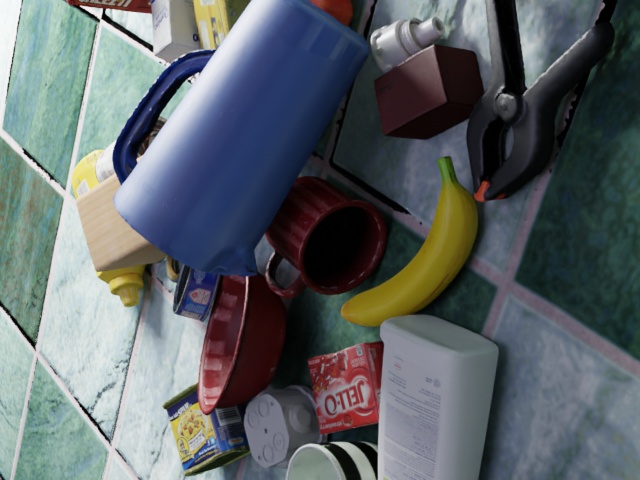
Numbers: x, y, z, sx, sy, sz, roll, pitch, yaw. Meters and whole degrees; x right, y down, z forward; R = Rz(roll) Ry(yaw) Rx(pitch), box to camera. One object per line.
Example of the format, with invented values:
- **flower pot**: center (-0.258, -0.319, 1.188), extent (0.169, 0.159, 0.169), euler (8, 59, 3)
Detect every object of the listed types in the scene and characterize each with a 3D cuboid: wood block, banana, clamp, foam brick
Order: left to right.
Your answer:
- **wood block**: center (-0.163, -0.042, 1.150), extent (0.207, 0.090, 0.090), euler (-25, 79, 42)
- **banana**: center (0.083, 0.021, 0.916), extent (0.198, 0.037, 0.070), euler (-58, 49, 34)
- **foam brick**: center (0.092, -0.122, 0.890), extent (0.078, 0.051, 0.053), euler (-24, 71, 48)
- **clamp**: center (0.161, -0.105, 0.815), extent (0.120, 0.039, 0.171), euler (31, 121, 52)

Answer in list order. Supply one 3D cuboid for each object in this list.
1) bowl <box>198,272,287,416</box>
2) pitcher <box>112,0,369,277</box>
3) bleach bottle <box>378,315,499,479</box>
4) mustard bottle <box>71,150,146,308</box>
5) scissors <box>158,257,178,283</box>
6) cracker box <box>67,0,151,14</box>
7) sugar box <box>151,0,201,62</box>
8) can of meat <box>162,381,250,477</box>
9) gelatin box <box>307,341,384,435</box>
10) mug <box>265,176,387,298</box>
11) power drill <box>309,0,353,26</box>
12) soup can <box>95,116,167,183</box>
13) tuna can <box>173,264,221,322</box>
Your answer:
- **bowl**: center (-0.074, 0.100, 1.069), extent (0.162, 0.055, 0.162), euler (-166, 90, -74)
- **pitcher**: center (-0.072, -0.102, 0.930), extent (0.243, 0.149, 0.145), euler (-56, 20, 11)
- **bleach bottle**: center (0.086, 0.197, 0.900), extent (0.103, 0.067, 0.251), euler (22, 111, 50)
- **mustard bottle**: center (-0.254, -0.008, 1.310), extent (0.096, 0.058, 0.192), euler (-40, 61, 48)
- **scissors**: center (-0.149, -0.031, 1.215), extent (0.202, 0.016, 0.096), euler (-53, 54, 37)
- **cracker box**: center (-0.212, -0.353, 1.165), extent (0.072, 0.163, 0.214), euler (-36, 64, 48)
- **sugar box**: center (-0.128, -0.264, 1.103), extent (0.048, 0.093, 0.176), euler (-23, 65, 50)
- **can of meat**: center (-0.119, 0.201, 1.154), extent (0.102, 0.057, 0.084), euler (-36, 66, 46)
- **gelatin box**: center (0.030, 0.138, 0.990), extent (0.089, 0.030, 0.073), euler (-23, 74, 49)
- **mug**: center (-0.006, 0.001, 0.976), extent (0.117, 0.093, 0.082), euler (-53, 41, 1)
- **power drill**: center (0.048, -0.264, 0.936), extent (0.188, 0.057, 0.184), euler (-37, 63, 43)
- **soup can**: center (-0.212, -0.095, 1.249), extent (0.102, 0.068, 0.068), euler (-28, 70, 48)
- **tuna can**: center (-0.132, 0.043, 1.153), extent (0.086, 0.033, 0.086), euler (-165, 90, -76)
